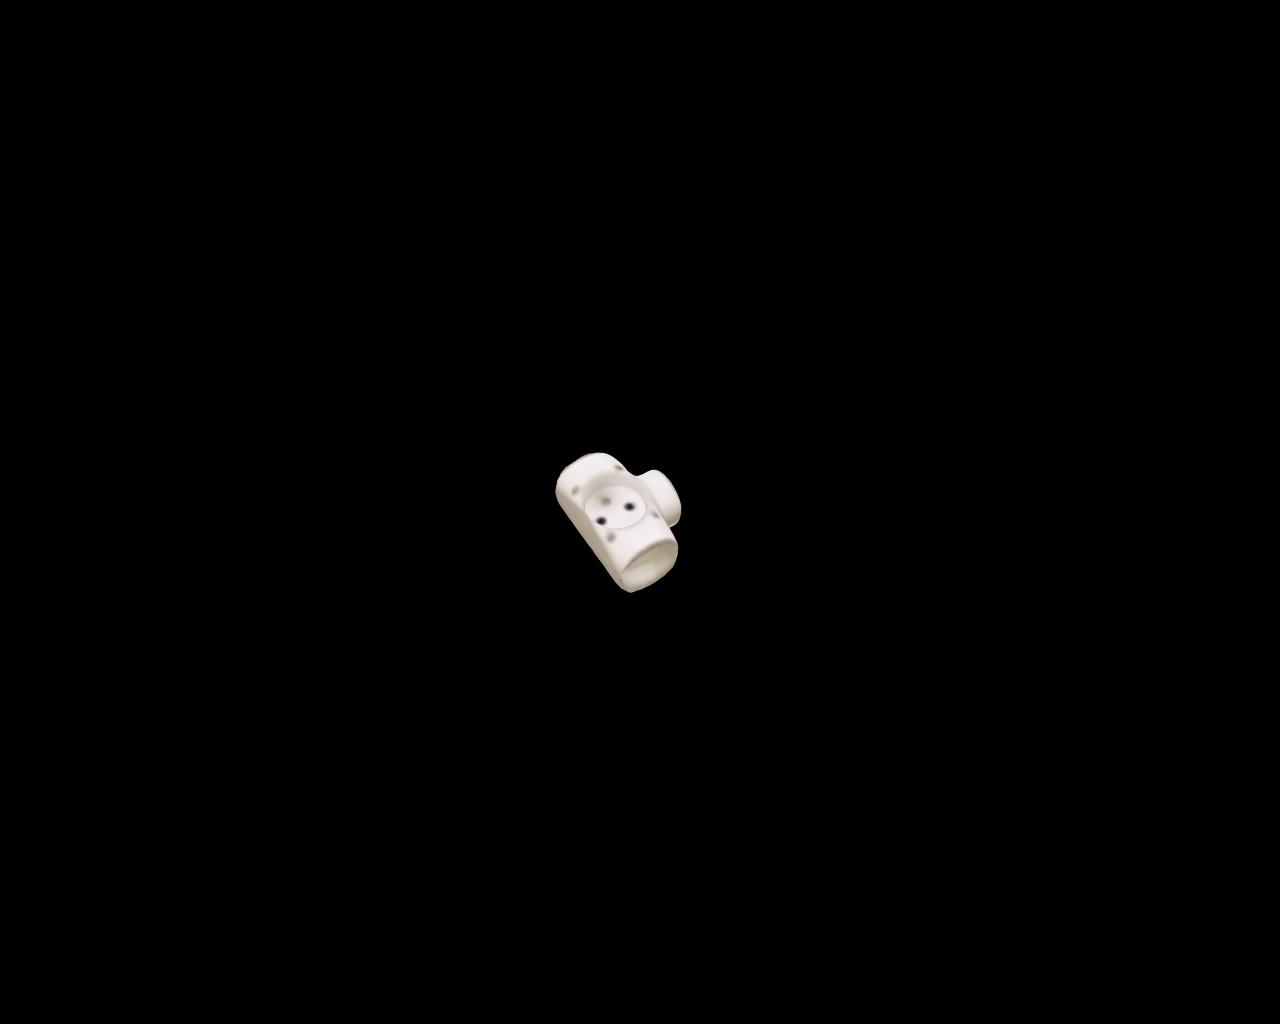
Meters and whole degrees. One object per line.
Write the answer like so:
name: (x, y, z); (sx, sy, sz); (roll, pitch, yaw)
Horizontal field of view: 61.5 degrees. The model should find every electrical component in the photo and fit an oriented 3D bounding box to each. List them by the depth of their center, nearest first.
electrical component: (0.001, -0.003, 0.650); (0.079, 0.077, 0.044); (-27, -32, -18)
